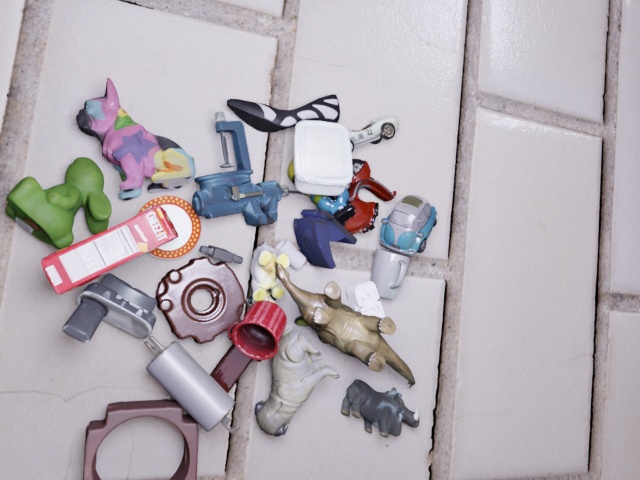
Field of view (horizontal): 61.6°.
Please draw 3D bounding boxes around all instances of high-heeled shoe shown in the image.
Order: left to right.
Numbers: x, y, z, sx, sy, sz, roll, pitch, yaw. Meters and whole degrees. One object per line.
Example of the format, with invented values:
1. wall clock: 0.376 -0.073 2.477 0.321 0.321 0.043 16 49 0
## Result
1. high-heeled shoe: -0.069 -0.296 1.170 0.248 0.086 0.145 22 77 -25

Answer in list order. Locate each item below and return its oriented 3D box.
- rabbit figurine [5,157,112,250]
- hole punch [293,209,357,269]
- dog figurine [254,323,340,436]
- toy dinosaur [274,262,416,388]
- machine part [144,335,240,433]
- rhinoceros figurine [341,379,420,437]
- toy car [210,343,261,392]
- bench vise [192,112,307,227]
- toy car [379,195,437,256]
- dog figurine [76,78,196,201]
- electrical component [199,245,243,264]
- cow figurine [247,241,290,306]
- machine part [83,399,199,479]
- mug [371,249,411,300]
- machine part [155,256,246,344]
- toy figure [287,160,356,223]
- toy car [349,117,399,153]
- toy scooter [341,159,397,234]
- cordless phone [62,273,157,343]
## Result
1. rabbit figurine: -0.456 -0.078 0.984 0.159 0.121 0.170 39 59 -8
2. hole punch: -0.002 -0.003 1.151 0.115 0.142 0.092 44 76 -25
3. dog figurine: -0.081 0.286 1.105 0.190 0.121 0.172 -41 91 -13
4. toy dinosaur: 0.071 0.195 1.124 0.471 0.199 0.105 42 73 -18
5. machine part: -0.245 0.276 1.020 0.243 0.079 0.079 46 72 -2
6. rhinoceros figurine: 0.138 0.381 1.211 0.190 0.073 0.112 31 65 -15
7. toy car: -0.187 0.265 1.095 0.089 0.053 0.202 37 79 -5
8. bench vise: -0.164 -0.143 1.103 0.224 0.129 0.240 -12 95 -24
9. toy car: 0.208 -0.048 1.223 0.109 0.102 0.162 24 55 25
10. dog figurine: -0.355 -0.198 1.036 0.191 0.108 0.219 -16 90 -18
11. electrical component: -0.206 0.028 1.099 0.094 0.063 0.021 18 90 -29
12. cow figurine: -0.118 0.092 1.125 0.068 0.098 0.167 4 104 -25
13. machine part: -0.335 0.407 1.010 0.201 0.087 0.201 3 87 -21
14. mug: 0.162 0.082 1.223 0.081 0.110 0.107 13 94 -26
15. machine part: -0.238 0.121 1.086 0.179 0.056 0.179 1 86 -23
16. toy figure: 0.002 -0.114 1.153 0.089 0.082 0.180 -22 66 -29
17. toy car: 0.091 -0.233 1.231 0.202 0.073 0.056 -24 99 -21
18. toy scooter: 0.105 -0.087 1.225 0.135 0.075 0.184 20 76 -16
19. cordless phone: -0.372 0.146 0.958 0.146 0.184 0.088 34 98 -15
